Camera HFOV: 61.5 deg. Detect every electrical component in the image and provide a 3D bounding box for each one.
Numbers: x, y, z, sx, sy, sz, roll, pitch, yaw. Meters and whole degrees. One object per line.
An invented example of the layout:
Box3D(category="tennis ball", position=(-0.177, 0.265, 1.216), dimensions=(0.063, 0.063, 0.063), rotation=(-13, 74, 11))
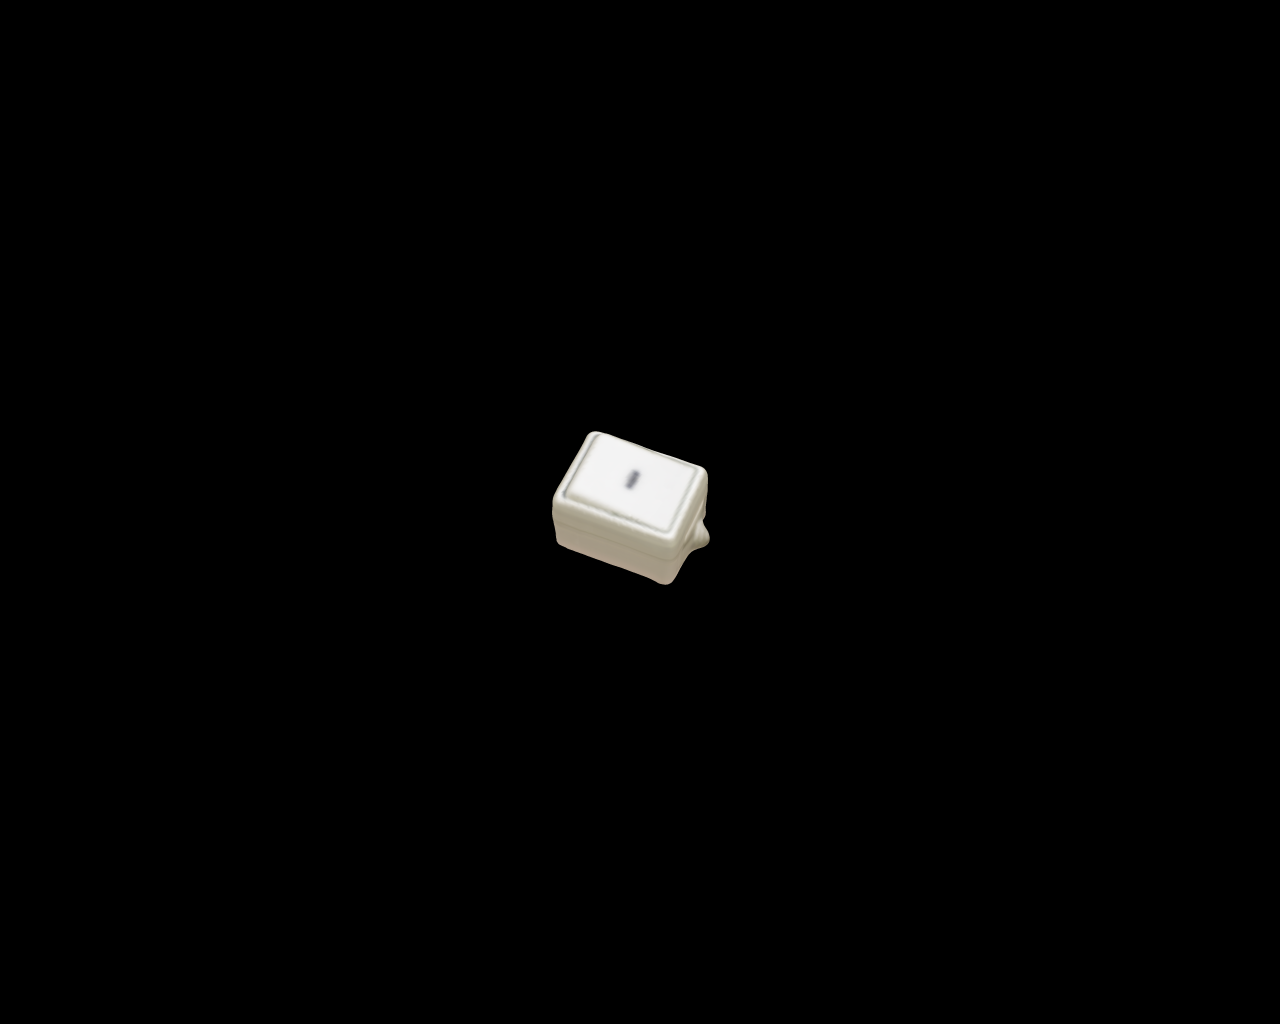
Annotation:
Box3D(category="electrical component", position=(0.001, -0.003, 0.650), dimensions=(0.096, 0.062, 0.061), rotation=(20, -31, 13))
